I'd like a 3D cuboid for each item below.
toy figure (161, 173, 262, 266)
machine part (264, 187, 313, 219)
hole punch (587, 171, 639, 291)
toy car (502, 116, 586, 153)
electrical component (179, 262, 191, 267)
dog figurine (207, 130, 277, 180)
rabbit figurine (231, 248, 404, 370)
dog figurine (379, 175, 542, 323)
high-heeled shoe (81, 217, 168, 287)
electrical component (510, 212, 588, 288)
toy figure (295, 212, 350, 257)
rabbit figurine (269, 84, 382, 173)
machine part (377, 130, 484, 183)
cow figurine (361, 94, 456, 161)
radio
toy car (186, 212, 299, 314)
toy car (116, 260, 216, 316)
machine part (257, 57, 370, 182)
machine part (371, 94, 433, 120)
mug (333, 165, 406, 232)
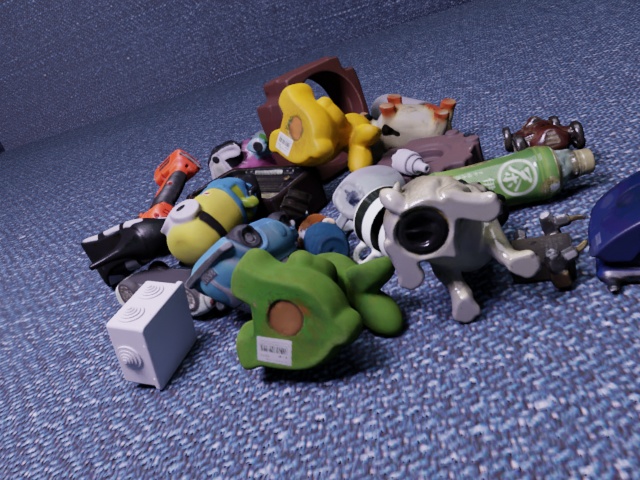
[{"bbox_3d":[-0.140,-0.033,0.745,0.082,0.089,0.180,-56,-7,35],"label":"toy figure"},{"bbox_3d":[-0.063,-0.020,0.767,0.139,0.039,0.084,-45,13,41],"label":"machine part"},{"bbox_3d":[0.322,-0.021,0.519,0.116,0.092,0.142,-7,31,31],"label":"hole punch"},{"bbox_3d":[0.322,-0.156,0.791,0.089,0.053,0.202,-14,13,17],"label":"toy car"},{"bbox_3d":[-0.165,0.006,0.835,0.075,0.047,0.119,-2,47,35],"label":"electrical component"},{"bbox_3d":[-0.111,-0.185,1.124,0.192,0.108,0.219,-9,23,26],"label":"dog figurine"},{"bbox_3d":[0.005,0.051,0.568,0.159,0.121,0.170,-5,14,20],"label":"rabbit figurine"},{"bbox_3d":[0.131,-0.031,0.576,0.121,0.172,0.191,-33,22,21],"label":"dog figurine"},{"bbox_3d":[-0.288,0.006,0.842,0.145,0.086,0.249,-30,10,-16],"label":"high-heeled shoe"},{"bbox_3d":[0.238,0.009,0.563,0.078,0.045,0.102,-3,29,27],"label":"electrical component"},{"bbox_3d":[-0.003,-0.001,0.726,0.064,0.057,0.155,-45,20,-1],"label":"toy figure"},{"bbox_3d":[0.029,-0.176,0.871,0.163,0.121,0.173,30,26,37],"label":"rabbit figurine"},{"bbox_3d":[0.167,-0.113,0.841,0.179,0.056,0.179,-17,26,8],"label":"machine part"},{"bbox_3d":[0.139,-0.190,0.964,0.195,0.127,0.085,8,35,20],"label":"cow figurine"},{"bbox_3d":[-0.108,-0.071,0.926,0.230,0.073,0.131,6,36,40],"label":"radio"},{"bbox_3d":[-0.076,0.037,0.656,0.109,0.103,0.161,-40,-6,31],"label":"toy car"},{"bbox_3d":[-0.198,0.067,0.738,0.202,0.056,0.073,0,25,32],"label":"toy car"},{"bbox_3d":[-0.006,-0.224,1.010,0.201,0.201,0.087,-36,28,-31],"label":"machine part"},{"bbox_3d":[0.170,-0.248,1.084,0.079,0.079,0.243,-24,25,-10],"label":"machine part"},{"bbox_3d":[0.056,-0.054,0.743,0.109,0.081,0.107,-45,-15,25],"label":"mug"}]
